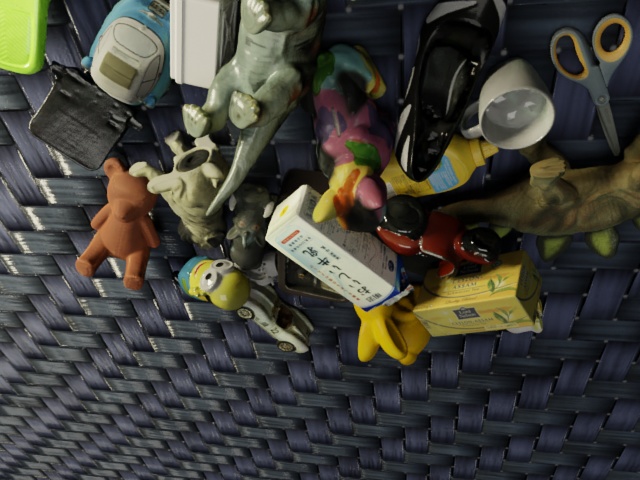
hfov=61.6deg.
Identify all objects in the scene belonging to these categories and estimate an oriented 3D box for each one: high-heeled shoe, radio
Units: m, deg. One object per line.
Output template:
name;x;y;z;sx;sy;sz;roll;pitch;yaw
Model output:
high-heeled shoe;0.150;-0.187;0.621;0.086;0.145;0.248;16;135;-5
radio;-0.002;-0.003;0.873;0.131;0.073;0.229;7;132;3

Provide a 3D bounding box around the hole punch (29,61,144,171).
hole punch;-0.338;-0.178;0.783;0.142;0.092;0.115;36;99;-18

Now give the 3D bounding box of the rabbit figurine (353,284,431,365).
rabbit figurine;0.107;0.131;0.916;0.122;0.162;0.173;-10;136;33

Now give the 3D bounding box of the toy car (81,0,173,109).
toy car;-0.239;-0.231;0.689;0.109;0.103;0.161;32;133;-19

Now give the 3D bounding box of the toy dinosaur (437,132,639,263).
toy dinosaur;0.327;-0.054;0.741;0.472;0.105;0.198;-2;137;28

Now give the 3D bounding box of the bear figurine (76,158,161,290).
bear figurine;-0.318;-0.027;0.882;0.120;0.132;0.195;20;139;-13

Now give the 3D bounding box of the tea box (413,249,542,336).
tea box;0.238;0.084;0.816;0.170;0.098;0.068;-19;121;40

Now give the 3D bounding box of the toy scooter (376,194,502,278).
toy scooter;0.163;0.004;0.784;0.184;0.075;0.135;20;161;10

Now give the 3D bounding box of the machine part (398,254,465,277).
machine part;0.171;0.038;0.903;0.139;0.039;0.084;17;139;-7

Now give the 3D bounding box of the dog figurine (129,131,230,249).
dog figurine;-0.170;-0.053;0.814;0.173;0.121;0.190;31;157;47

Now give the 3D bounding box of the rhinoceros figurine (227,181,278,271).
rhinoceros figurine;-0.113;-0.026;0.850;0.073;0.112;0.190;16;142;-1

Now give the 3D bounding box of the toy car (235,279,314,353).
toy car;-0.088;0.142;1.027;0.056;0.073;0.201;-24;124;33

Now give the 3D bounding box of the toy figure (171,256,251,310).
toy figure;-0.189;0.072;0.940;0.089;0.082;0.180;29;163;-34

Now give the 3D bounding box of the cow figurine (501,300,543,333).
cow figurine;0.311;0.092;0.907;0.098;0.068;0.167;-14;128;30

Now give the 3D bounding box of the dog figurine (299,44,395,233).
dog figurine;0.034;-0.116;0.662;0.109;0.219;0.191;-12;130;17

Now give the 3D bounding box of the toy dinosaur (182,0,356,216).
toy dinosaur;-0.046;-0.215;0.599;0.131;0.192;0.404;42;136;17

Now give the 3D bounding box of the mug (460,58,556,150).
mug;0.224;-0.166;0.652;0.109;0.107;0.080;-28;121;36
